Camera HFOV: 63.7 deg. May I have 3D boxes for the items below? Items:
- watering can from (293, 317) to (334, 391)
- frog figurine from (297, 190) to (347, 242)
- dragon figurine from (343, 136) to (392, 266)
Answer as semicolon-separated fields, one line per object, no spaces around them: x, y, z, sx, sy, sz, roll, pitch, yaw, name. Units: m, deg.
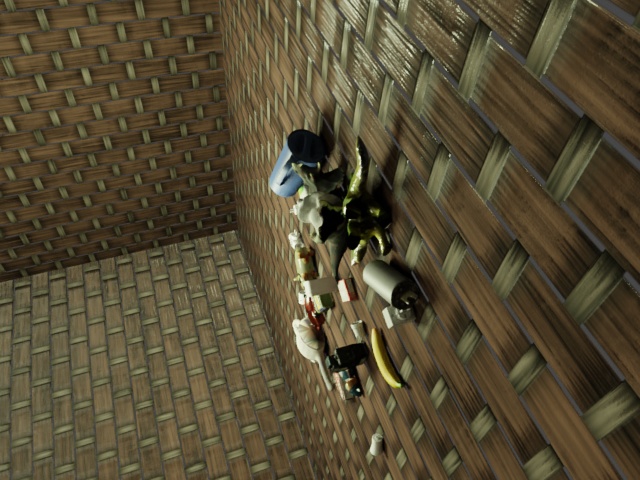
-0.021;0.483;2.270;0.105;0.353;0.219;-24;-28;-22;watering can
0.004;-0.074;1.476;0.123;0.135;0.161;-26;21;-15;frog figurine
0.097;-0.101;1.363;0.122;0.403;0.247;-8;25;-9;dragon figurine
